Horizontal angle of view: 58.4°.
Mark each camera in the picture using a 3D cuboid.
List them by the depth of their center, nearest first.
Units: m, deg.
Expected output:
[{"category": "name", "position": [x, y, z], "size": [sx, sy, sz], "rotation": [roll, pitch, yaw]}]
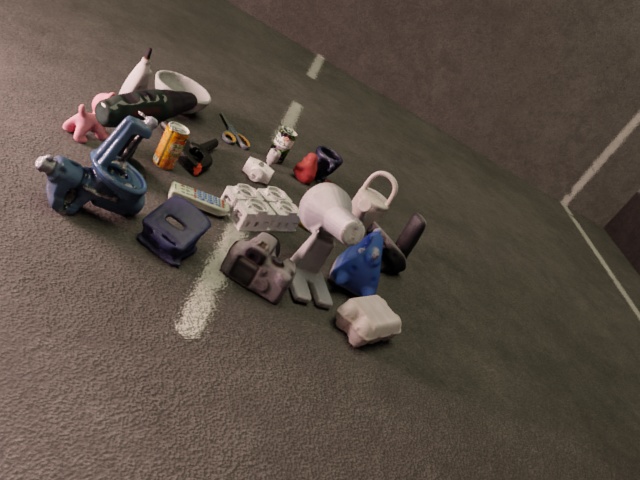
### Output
[{"category": "camera", "position": [-0.111, 0.037, 1.197], "size": [0.143, 0.100, 0.137], "rotation": [32, 27, -2]}]

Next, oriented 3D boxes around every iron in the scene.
[{"category": "iron", "position": [0.113, 0.036, 1.399], "size": [0.119, 0.141, 0.258], "rotation": [30, 27, -6]}]

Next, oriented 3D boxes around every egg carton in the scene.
[{"category": "egg carton", "position": [0.106, 0.175, 1.241], "size": [0.151, 0.069, 0.107], "rotation": [-2, 43, -49]}]

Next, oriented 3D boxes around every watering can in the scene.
[{"category": "watering can", "position": [0.145, -0.103, 1.604], "size": [0.101, 0.194, 0.173], "rotation": [28, 27, -10]}]

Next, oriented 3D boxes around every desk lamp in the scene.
[{"category": "desk lamp", "position": [0.012, 0.005, 1.260], "size": [0.118, 0.213, 0.203], "rotation": [16, 32, -31]}]

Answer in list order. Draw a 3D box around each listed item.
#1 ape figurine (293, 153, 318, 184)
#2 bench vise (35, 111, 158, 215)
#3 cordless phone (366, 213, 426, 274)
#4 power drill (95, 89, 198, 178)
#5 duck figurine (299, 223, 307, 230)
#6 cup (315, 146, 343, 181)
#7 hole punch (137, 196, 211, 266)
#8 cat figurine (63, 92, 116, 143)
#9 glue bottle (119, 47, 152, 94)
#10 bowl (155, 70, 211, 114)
[{"category": "ape figurine", "position": [-0.035, -0.221, 1.716], "size": [0.078, 0.092, 0.076], "rotation": [14, 33, -34]}, {"category": "bench vise", "position": [-0.391, -0.136, 1.045], "size": [0.121, 0.219, 0.208], "rotation": [44, 28, 20]}, {"category": "cordless phone", "position": [0.204, -0.016, 1.535], "size": [0.094, 0.185, 0.147], "rotation": [0, 42, -47]}, {"category": "power drill", "position": [-0.384, -0.232, 1.225], "size": [0.075, 0.208, 0.230], "rotation": [43, 28, 19]}, {"category": "duck figurine", "position": [-0.008, -0.072, 1.506], "size": [0.105, 0.086, 0.077], "rotation": [24, 28, -17]}, {"category": "cup", "position": [0.014, -0.224, 1.772], "size": [0.092, 0.095, 0.117], "rotation": [21, 29, -23]}, {"category": "hole punch", "position": [-0.282, -0.020, 1.115], "size": [0.108, 0.091, 0.101], "rotation": [36, 27, 6]}, {"category": "cat figurine", "position": [-0.500, -0.288, 1.291], "size": [0.067, 0.117, 0.128], "rotation": [38, 27, 10]}, {"category": "glue bottle", "position": [-0.467, -0.419, 1.482], "size": [0.037, 0.173, 0.078], "rotation": [36, 27, 6]}, {"category": "bowl", "position": [-0.404, -0.414, 1.651], "size": [0.168, 0.074, 0.167], "rotation": [26, 28, -14]}]
